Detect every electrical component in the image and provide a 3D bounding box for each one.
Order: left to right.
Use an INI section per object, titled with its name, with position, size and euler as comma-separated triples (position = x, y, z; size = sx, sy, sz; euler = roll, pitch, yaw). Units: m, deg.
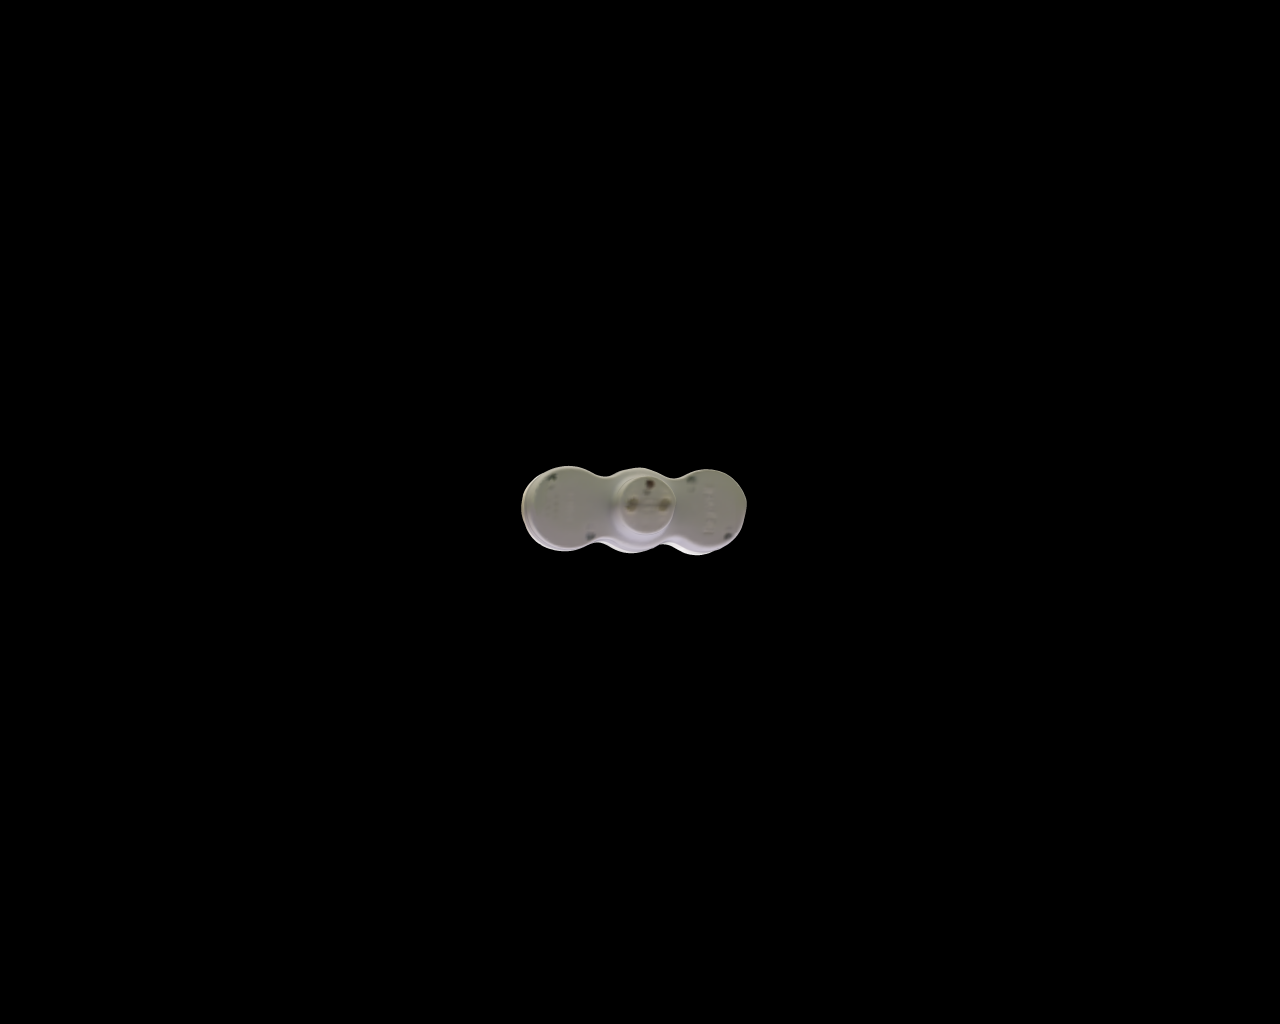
[electrical component]
position = 0.001, -0.003, 0.650
size = 0.138, 0.052, 0.073
euler = 2, -7, -14
